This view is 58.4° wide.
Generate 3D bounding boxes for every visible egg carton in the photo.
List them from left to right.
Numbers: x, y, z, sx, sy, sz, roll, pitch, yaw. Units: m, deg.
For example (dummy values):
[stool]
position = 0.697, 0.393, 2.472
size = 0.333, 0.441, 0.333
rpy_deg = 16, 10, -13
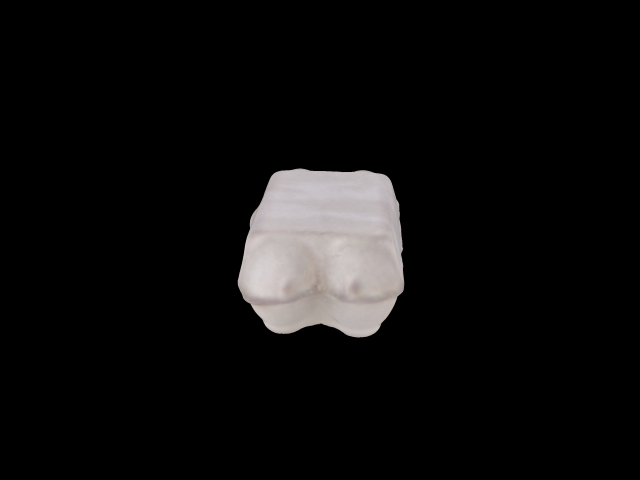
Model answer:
[egg carton]
position = 0.004, 0.001, 0.400
size = 0.107, 0.069, 0.150
rpy_deg = 2, 31, 3
